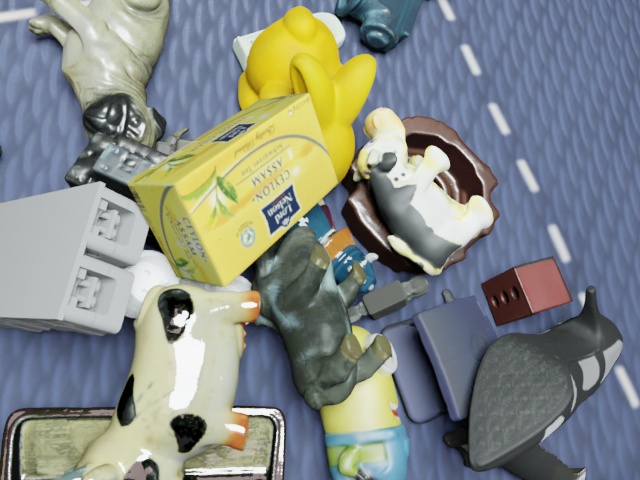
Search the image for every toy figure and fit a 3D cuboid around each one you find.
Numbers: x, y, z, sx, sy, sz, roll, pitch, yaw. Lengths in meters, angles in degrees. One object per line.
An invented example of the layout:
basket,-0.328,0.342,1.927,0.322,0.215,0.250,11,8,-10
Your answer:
toy figure,0.000,-0.003,0.566,0.154,0.064,0.058,44,29,7
toy figure,0.037,0.171,0.511,0.089,0.082,0.180,0,75,-13

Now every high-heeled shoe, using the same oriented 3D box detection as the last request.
high-heeled shoe,0.220,0.150,0.526,0.249,0.145,0.086,-40,42,-23

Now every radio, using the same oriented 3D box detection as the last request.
radio,-0.147,0.212,0.464,0.230,0.073,0.131,2,72,-10

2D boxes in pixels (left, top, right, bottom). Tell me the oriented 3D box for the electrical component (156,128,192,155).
electrical component,-0.125,-0.082,0.581,0.102,0.045,0.078,0,100,-9

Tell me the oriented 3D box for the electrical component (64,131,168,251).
electrical component,-0.169,-0.042,0.510,0.115,0.134,0.058,23,69,-1

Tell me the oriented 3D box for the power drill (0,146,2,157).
power drill,-0.447,-0.089,0.500,0.232,0.086,0.207,-35,78,-20

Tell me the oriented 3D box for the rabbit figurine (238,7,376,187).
rabbit figurine,-0.002,-0.142,0.567,0.122,0.162,0.173,-7,77,-25

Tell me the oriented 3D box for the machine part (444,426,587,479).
machine part,0.198,0.219,0.535,0.139,0.084,0.039,31,44,-9

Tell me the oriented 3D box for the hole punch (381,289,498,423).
hole punch,0.138,0.118,0.545,0.116,0.092,0.142,-16,73,-19

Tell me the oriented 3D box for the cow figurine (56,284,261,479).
cow figurine,-0.121,0.129,0.414,0.127,0.085,0.195,10,73,-15

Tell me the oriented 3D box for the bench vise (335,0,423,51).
bench vise,0.063,-0.363,0.655,0.240,0.129,0.223,26,88,-21

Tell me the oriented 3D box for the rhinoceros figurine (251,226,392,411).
rhinoceros figurine,-0.015,0.057,0.493,0.073,0.112,0.190,12,45,-52

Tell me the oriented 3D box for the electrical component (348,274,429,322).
electrical component,0.068,0.064,0.559,0.094,0.063,0.021,-26,73,1

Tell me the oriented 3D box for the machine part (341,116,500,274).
machine part,0.111,-0.048,0.608,0.179,0.056,0.179,3,73,-10

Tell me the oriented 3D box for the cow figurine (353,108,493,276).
cow figurine,0.085,-0.048,0.541,0.098,0.068,0.167,-40,85,-12

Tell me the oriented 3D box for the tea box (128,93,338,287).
tea box,-0.066,-0.049,0.467,0.169,0.068,0.098,-47,128,-38

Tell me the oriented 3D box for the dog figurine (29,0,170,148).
dog figurine,-0.199,-0.188,0.581,0.172,0.121,0.190,-32,95,-15
